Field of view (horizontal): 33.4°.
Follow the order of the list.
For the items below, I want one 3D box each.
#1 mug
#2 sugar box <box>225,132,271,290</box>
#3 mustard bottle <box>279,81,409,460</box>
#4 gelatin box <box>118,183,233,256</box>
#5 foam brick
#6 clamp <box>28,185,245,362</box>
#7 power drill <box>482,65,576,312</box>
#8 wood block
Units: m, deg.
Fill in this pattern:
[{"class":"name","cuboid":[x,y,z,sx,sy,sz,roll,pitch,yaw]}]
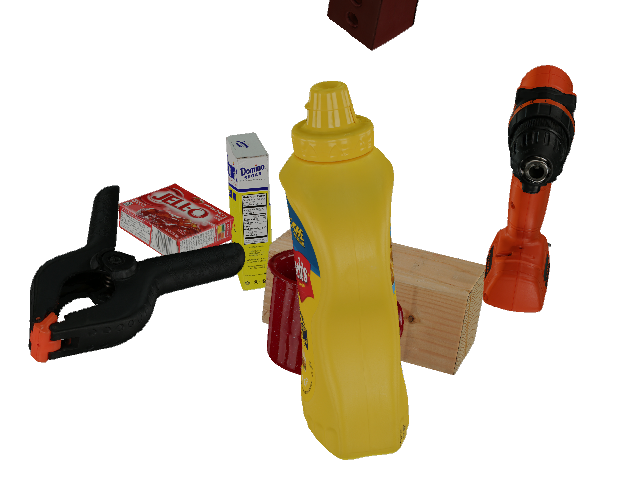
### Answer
[{"class":"mug","cuboid":[0.011,0.062,0.874,0.117,0.081,0.093,11,20,12]},{"class":"sugar box","cuboid":[-0.089,-0.036,1.329,0.048,0.176,0.093,-9,24,-11]},{"class":"mustard bottle","cuboid":[0.012,0.011,0.559,0.058,0.192,0.096,-7,24,-4]},{"class":"gelatin box","cuboid":[-0.140,-0.019,1.032,0.089,0.030,0.073,30,37,33]},{"class":"foam brick","cuboid":[0.044,-0.198,0.824,0.051,0.053,0.078,-38,-24,-28]},{"class":"clamp","cuboid":[-0.143,0.019,0.716,0.120,0.039,0.171,25,34,24]},{"class":"power drill","cuboid":[0.177,-0.036,0.898,0.057,0.188,0.184,11,31,11]},{"class":"wood block","cuboid":[0.054,0.055,1.087,0.206,0.091,0.090,14,23,17]}]
